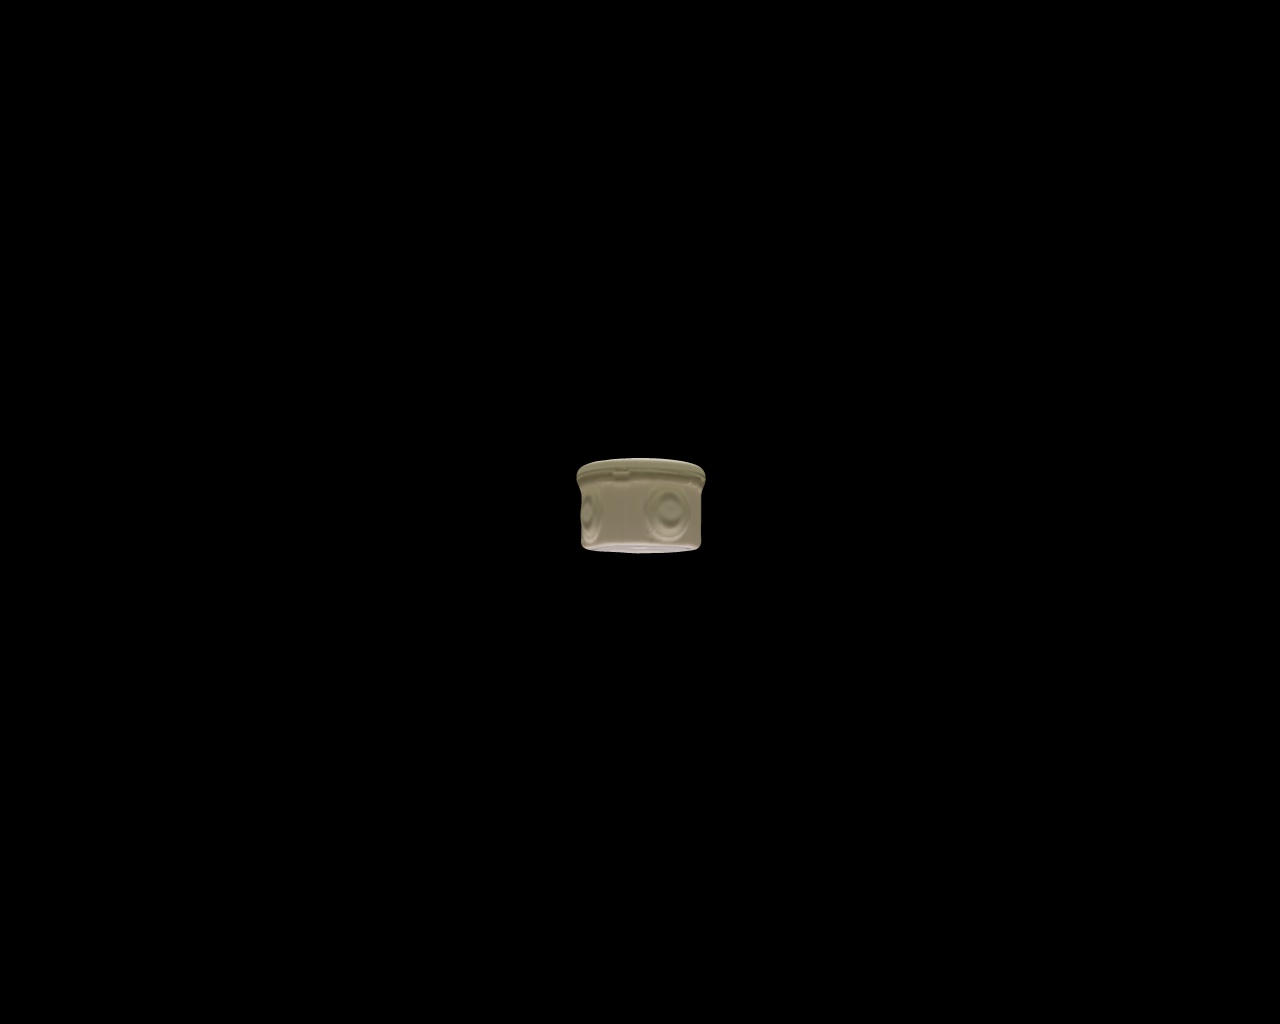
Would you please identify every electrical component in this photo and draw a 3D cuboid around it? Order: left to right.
[{"bbox_3d":[0.001,-0.003,0.650,0.080,0.051,0.080,0,-7,0],"label":"electrical component"}]
